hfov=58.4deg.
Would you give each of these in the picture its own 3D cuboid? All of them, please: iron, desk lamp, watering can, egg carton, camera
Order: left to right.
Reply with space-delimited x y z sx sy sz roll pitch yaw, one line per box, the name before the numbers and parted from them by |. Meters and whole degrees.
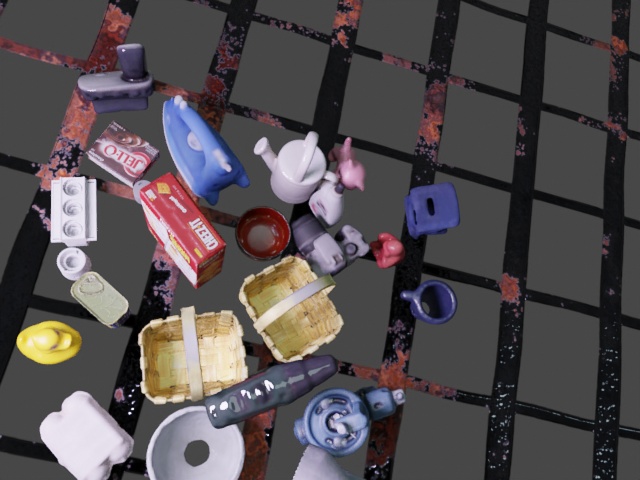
egg carton | -0.404 0.345 0.994 0.150 0.069 0.107 44 70 2
iron | -0.246 -0.207 1.153 0.119 0.141 0.258 -33 84 -19
watering can | -0.046 -0.152 1.156 0.173 0.194 0.101 0 74 -13
camera | 0.011 0.004 1.174 0.143 0.100 0.137 -33 84 -20
desk lamp | 0.029 0.441 0.991 0.203 0.213 0.118 26 70 -5

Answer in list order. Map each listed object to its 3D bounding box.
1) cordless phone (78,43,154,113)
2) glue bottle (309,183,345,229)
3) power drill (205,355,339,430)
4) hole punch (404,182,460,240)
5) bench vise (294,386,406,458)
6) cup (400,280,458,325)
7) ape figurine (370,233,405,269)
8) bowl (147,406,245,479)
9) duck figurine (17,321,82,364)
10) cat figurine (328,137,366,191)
cordless phone | -0.405 -0.334 1.130 0.148 0.185 0.094 -14 77 -16
glue bottle | 0.023 -0.081 1.163 0.037 0.173 0.078 -35 84 -20
power drill | -0.091 0.264 1.017 0.230 0.208 0.075 -20 79 -18
hole punch | 0.244 -0.065 1.254 0.101 0.091 0.108 -3 75 -14
bench vise | 0.062 0.306 1.035 0.208 0.219 0.121 -35 84 -20
cup | 0.212 0.133 1.187 0.118 0.095 0.092 14 71 -9
ape figurine | 0.149 0.021 1.206 0.076 0.092 0.078 22 70 -6
bowl | -0.221 0.383 1.023 0.167 0.074 0.167 4 73 -12
duck figurine | -0.484 0.179 1.015 0.105 0.086 0.077 7 73 -11
cat figurine | 0.061 -0.157 1.224 0.067 0.117 0.128 1 74 -12
